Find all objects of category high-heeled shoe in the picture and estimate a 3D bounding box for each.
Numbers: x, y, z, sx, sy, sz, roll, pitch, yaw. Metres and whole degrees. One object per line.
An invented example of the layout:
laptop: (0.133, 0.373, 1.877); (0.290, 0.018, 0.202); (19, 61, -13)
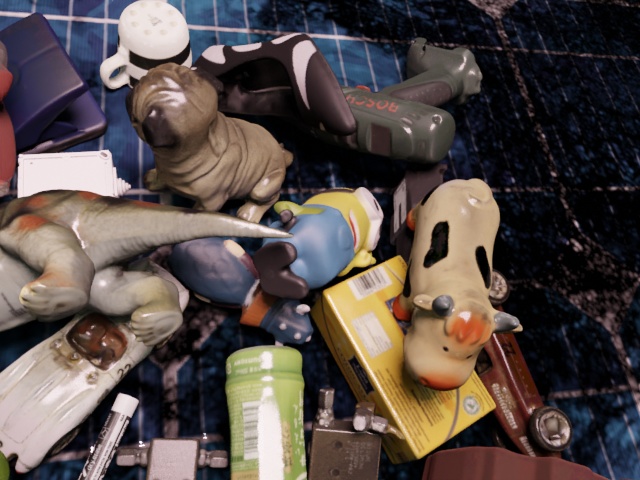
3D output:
high-heeled shoe: (-0.066, -0.147, 0.556); (0.145, 0.086, 0.249); (-31, 43, -1)

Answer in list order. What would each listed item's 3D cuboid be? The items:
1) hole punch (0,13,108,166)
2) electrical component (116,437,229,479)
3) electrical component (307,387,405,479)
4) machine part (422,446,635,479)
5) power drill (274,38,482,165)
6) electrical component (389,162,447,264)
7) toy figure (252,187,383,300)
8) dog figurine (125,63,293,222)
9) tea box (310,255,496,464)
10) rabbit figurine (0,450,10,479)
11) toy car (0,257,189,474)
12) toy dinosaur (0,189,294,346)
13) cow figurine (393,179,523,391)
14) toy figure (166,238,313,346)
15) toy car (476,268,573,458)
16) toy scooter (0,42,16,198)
hole punch: (-0.296, -0.152, 0.548); (0.116, 0.092, 0.142); (-31, 79, -21)
electrical component: (-0.125, 0.200, 0.451); (0.094, 0.021, 0.063); (5, 63, -12)
electrical component: (0.028, 0.186, 0.465); (0.078, 0.045, 0.102); (11, 91, -1)
machine part: (0.169, 0.218, 0.433); (0.179, 0.179, 0.056); (20, 58, -4)
power drill: (0.076, -0.173, 0.635); (0.232, 0.085, 0.207); (28, 43, 34)
electrical component: (0.109, -0.021, 0.590); (0.048, 0.074, 0.119); (7, 59, -10)
toy figure: (-0.001, -0.005, 0.517); (0.089, 0.082, 0.180); (22, 30, 23)
dog figurine: (-0.089, -0.096, 0.512); (0.172, 0.190, 0.121); (-38, 78, -28)
tea box: (0.075, 0.112, 0.518); (0.098, 0.068, 0.170); (-21, 72, -22)
rabbit figurine: (-0.274, 0.233, 0.365); (0.159, 0.121, 0.170); (-1, 83, -22)
toy car: (-0.200, 0.100, 0.462); (0.073, 0.056, 0.202); (39, 61, 6)
toy dinosaur: (-0.240, 0.020, 0.422); (0.405, 0.131, 0.192); (-19, 52, -17)
cow figurine: (0.114, 0.033, 0.457); (0.085, 0.127, 0.195); (17, 61, -2)
toy figure: (-0.071, 0.046, 0.516); (0.154, 0.064, 0.058); (34, 46, -5)
toy car: (0.174, 0.123, 0.527); (0.053, 0.089, 0.202); (-9, 68, -18)
toy scooter: (-0.329, -0.090, 0.484); (0.075, 0.184, 0.135); (-15, 89, -59)
